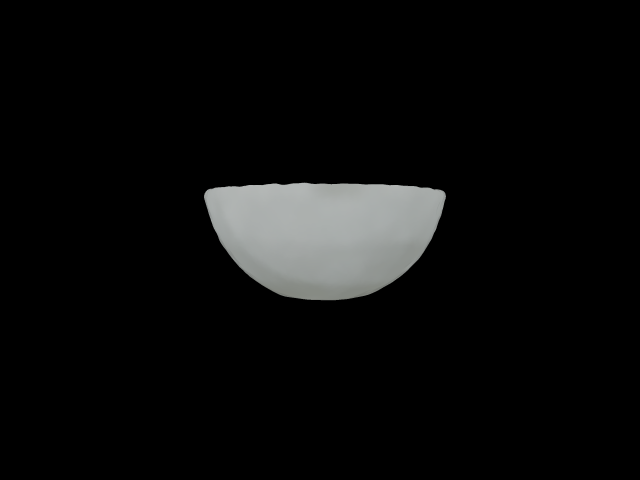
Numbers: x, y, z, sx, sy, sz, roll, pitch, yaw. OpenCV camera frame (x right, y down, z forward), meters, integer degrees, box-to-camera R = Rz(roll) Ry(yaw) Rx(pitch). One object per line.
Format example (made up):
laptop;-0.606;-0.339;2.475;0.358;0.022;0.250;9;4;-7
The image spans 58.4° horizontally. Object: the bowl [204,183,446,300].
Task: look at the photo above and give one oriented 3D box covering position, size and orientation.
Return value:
bowl;0.004;0.001;0.400;0.167;0.075;0.167;0;2;0
